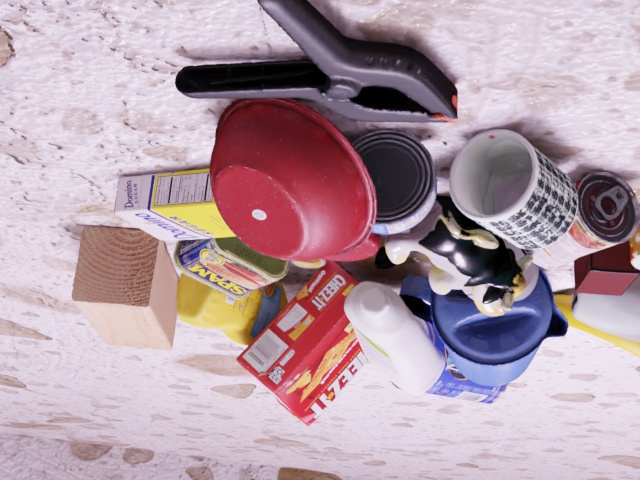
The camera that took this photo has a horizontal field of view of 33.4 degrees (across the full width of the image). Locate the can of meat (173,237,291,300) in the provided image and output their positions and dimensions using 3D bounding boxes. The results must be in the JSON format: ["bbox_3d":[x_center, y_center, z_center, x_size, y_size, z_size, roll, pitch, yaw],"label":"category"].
[{"bbox_3d":[-0.092,0.015,1.148,0.102,0.057,0.084,29,149,-25],"label":"can of meat"}]

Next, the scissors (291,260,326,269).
[{"bbox_3d":[-0.008,0.001,1.169,0.096,0.016,0.202,13,159,-29],"label":"scissors"}]

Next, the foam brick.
[{"bbox_3d":[0.296,0.022,1.105,0.051,0.053,0.078,3,161,2],"label":"foam brick"}]

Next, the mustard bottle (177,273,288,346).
[{"bbox_3d":[-0.089,0.075,1.272,0.058,0.096,0.191,1,162,34],"label":"mustard bottle"}]

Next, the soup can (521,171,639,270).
[{"bbox_3d":[0.237,-0.016,0.988,0.068,0.068,0.102,11,160,-19],"label":"soup can"}]

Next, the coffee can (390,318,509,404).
[{"bbox_3d":[0.177,0.165,1.463,0.140,0.103,0.103,13,159,-24],"label":"coffee can"}]

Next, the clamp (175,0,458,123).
[{"bbox_3d":[0.005,-0.121,0.786,0.209,0.036,0.165,15,159,-30],"label":"clamp"}]

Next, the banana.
[{"bbox_3d":[0.334,0.102,1.276,0.198,0.037,0.069,21,167,46],"label":"banana"}]

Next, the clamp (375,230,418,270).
[{"bbox_3d":[0.104,-0.007,1.085,0.172,0.039,0.120,-4,159,22],"label":"clamp"}]

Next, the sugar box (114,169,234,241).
[{"bbox_3d":[-0.102,-0.035,1.043,0.176,0.048,0.093,-6,159,25],"label":"sugar box"}]

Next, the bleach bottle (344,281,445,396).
[{"bbox_3d":[0.082,0.105,1.194,0.103,0.068,0.250,37,171,19],"label":"bleach bottle"}]

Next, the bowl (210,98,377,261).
[{"bbox_3d":[-0.035,-0.037,0.877,0.162,0.055,0.162,24,139,22],"label":"bowl"}]

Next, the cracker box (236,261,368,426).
[{"bbox_3d":[-0.002,0.133,1.319,0.072,0.164,0.213,40,171,22],"label":"cracker box"}]

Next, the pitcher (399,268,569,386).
[{"bbox_3d":[0.191,0.098,1.251,0.145,0.149,0.243,-30,161,-1],"label":"pitcher"}]

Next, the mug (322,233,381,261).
[{"bbox_3d":[0.027,-0.031,0.969,0.117,0.081,0.093,-4,159,22],"label":"mug"}]

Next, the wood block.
[{"bbox_3d":[-0.227,0.062,1.276,0.090,0.091,0.206,5,161,1],"label":"wood block"}]

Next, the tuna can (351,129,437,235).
[{"bbox_3d":[0.057,-0.049,0.907,0.086,0.086,0.033,0,162,12],"label":"tuna can"}]
